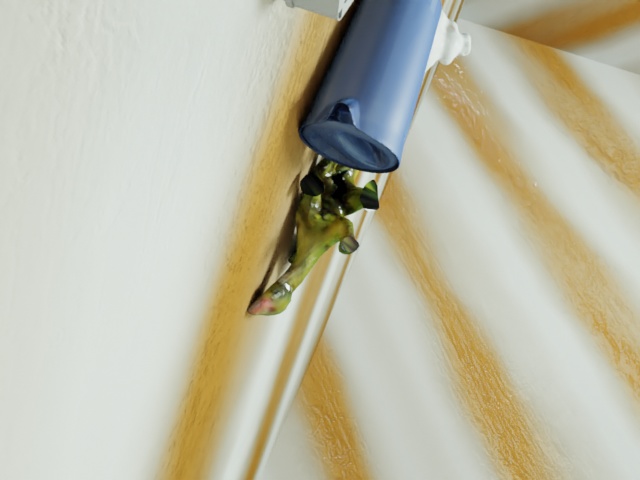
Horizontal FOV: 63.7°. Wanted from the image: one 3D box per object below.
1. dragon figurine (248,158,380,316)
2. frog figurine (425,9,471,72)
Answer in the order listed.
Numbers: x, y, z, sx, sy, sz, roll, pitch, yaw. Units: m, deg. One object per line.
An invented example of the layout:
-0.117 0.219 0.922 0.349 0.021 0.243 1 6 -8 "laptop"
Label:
0.003 -0.043 0.851 0.419 0.122 0.238 -60 -174 -38 "dragon figurine"
0.231 -0.408 1.071 0.123 0.160 0.137 -1 112 -79 "frog figurine"
